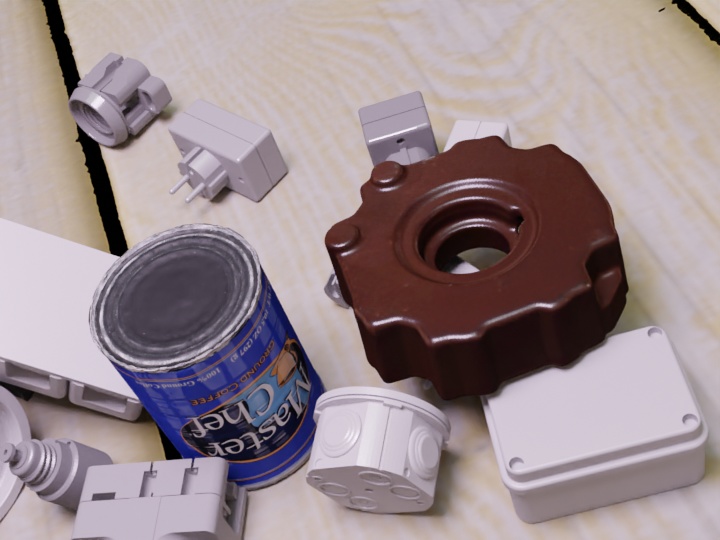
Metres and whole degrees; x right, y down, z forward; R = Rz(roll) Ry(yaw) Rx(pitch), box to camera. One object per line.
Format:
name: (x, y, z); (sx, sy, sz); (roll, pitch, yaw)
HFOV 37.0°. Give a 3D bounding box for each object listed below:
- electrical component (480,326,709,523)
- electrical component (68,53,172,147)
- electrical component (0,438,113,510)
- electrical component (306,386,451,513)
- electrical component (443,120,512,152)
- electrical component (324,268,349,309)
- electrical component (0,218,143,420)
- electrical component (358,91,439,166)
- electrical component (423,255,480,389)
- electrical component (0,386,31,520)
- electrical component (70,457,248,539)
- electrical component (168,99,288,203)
electrical component: (0.131, 0.086, 0.607); (0.113, 0.057, 0.078); (-15, 49, 6)
electrical component: (-0.206, -0.141, 0.904); (0.078, 0.058, 0.057); (21, 58, 31)
electrical component: (-0.190, 0.124, 0.670); (0.040, 0.078, 0.040); (-18, 57, 30)
electrical component: (0.010, 0.103, 0.619); (0.080, 0.080, 0.051); (1, 57, 19)
electrical component: (0.097, -0.063, 0.747); (0.077, 0.047, 0.065); (8, 54, 23)
electrical component: (0.000, 0.000, 0.733); (0.040, 0.040, 0.046); (13, 63, 26)
electrical component: (-0.203, 0.032, 0.709); (0.150, 0.061, 0.089); (19, 64, -8)
electrical component: (0.034, -0.074, 0.764); (0.047, 0.065, 0.076); (-16, 49, 5)
electrical component: (0.062, 0.044, 0.668); (0.076, 0.047, 0.083); (-40, 47, -14)
electrical component: (-0.272, 0.117, 0.683); (0.060, 0.108, 0.108); (10, 56, 32)
electrical component: (-0.119, 0.151, 0.640); (0.089, 0.050, 0.055); (-6, 50, 13)
electrical component: (-0.115, -0.081, 0.830); (0.083, 0.047, 0.075); (27, 64, 33)
